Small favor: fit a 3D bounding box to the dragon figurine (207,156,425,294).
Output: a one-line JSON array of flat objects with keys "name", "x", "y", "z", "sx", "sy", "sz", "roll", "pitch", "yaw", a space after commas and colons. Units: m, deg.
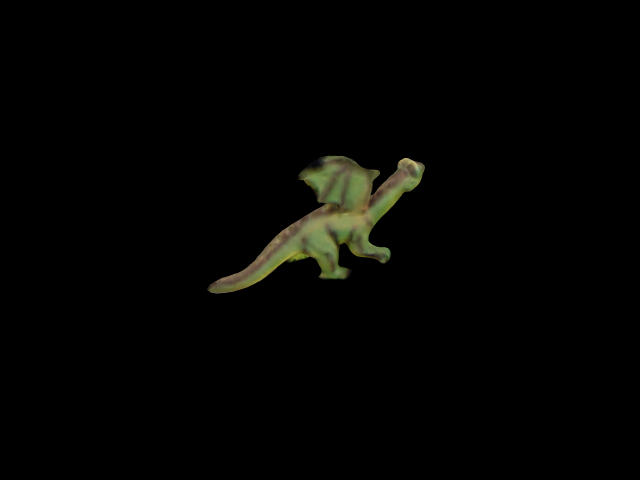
[{"name": "dragon figurine", "x": 0.003, "y": -0.043, "z": 0.850, "sx": 0.413, "sy": 0.237, "sz": 0.124, "roll": -18, "pitch": 46, "yaw": -19}]
